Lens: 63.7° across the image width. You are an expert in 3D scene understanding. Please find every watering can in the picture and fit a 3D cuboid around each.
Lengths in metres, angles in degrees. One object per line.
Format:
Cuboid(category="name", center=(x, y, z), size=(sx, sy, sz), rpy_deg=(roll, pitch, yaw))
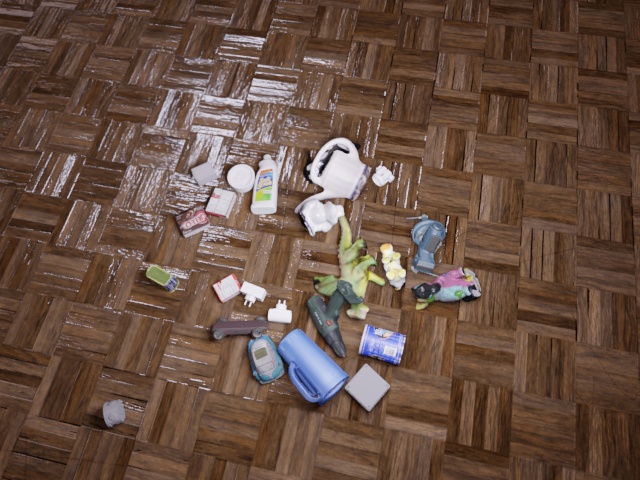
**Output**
Cuboid(category="watering can", center=(0.058, -0.222, 2.010), size=(0.224, 0.104, 0.346), rpy_deg=(26, 97, -3))

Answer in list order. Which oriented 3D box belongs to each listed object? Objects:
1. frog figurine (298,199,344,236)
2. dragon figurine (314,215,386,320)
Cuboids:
Cuboid(category="frog figurine", center=(0.006, -0.098, 1.954), size=(0.160, 0.121, 0.138), rpy_deg=(-28, 81, -12))
Cuboid(category="dragon figurine", center=(0.083, 0.109, 1.875), size=(0.243, 0.120, 0.418), rpy_deg=(-31, 59, -1))
